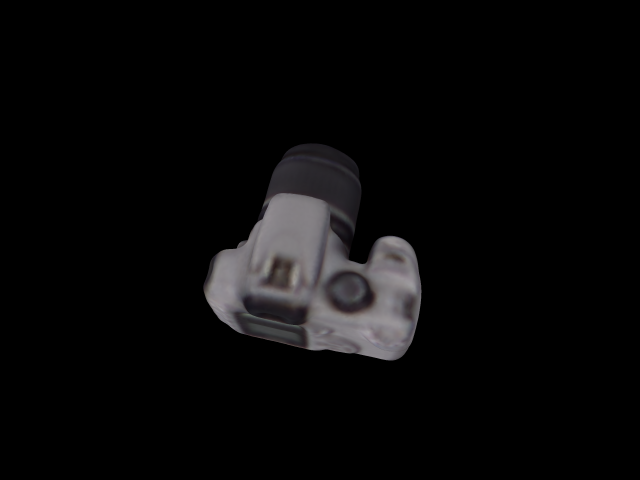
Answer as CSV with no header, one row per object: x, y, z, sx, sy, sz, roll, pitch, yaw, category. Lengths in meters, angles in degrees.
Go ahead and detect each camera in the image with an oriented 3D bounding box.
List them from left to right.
0.004,0.001,0.400,0.143,0.101,0.137,11,66,5,camera
